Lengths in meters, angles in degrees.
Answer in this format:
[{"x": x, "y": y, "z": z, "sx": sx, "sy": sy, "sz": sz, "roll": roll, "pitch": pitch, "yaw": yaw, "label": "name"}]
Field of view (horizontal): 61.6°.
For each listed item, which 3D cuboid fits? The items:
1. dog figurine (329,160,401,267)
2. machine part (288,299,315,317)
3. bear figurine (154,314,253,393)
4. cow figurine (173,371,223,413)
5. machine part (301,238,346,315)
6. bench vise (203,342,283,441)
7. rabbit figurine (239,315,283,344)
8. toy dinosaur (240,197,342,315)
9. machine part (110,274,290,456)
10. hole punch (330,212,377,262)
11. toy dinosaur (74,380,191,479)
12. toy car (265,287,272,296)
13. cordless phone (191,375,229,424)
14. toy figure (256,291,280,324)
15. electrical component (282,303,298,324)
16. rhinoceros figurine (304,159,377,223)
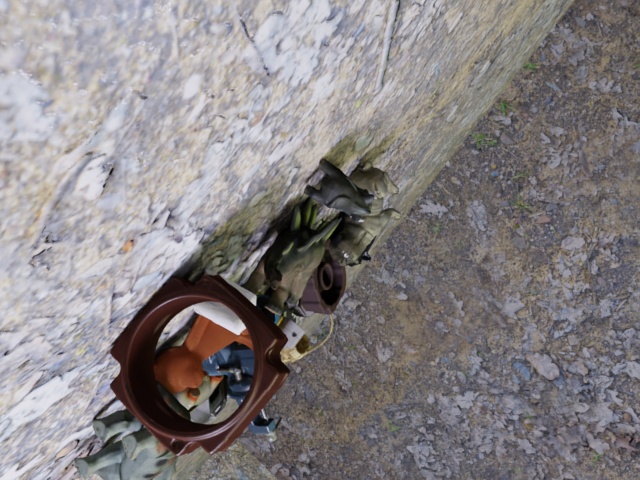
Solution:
[{"x": 0.078, "y": -0.056, "z": 1.145, "sx": 0.121, "sy": 0.172, "sz": 0.190, "roll": -5, "pitch": -150, "yaw": 41, "label": "dog figurine"}, {"x": -0.036, "y": 0.127, "z": 1.369, "sx": 0.079, "sy": 0.079, "sz": 0.243, "roll": -53, "pitch": -174, "yaw": 17, "label": "machine part"}, {"x": -0.195, "y": 0.192, "z": 0.908, "sx": 0.196, "sy": 0.132, "sz": 0.120, "roll": -50, "pitch": 145, "yaw": -25, "label": "bear figurine"}, {"x": -0.297, "y": 0.341, "z": 1.127, "sx": 0.127, "sy": 0.085, "sz": 0.195, "roll": -58, "pitch": 170, "yaw": 20, "label": "cow figurine"}, {"x": 0.002, "y": 0.083, "z": 1.246, "sx": 0.179, "sy": 0.056, "sz": 0.179, "roll": 10, "pitch": 79, "yaw": -63, "label": "machine part"}, {"x": -0.154, "y": 0.297, "z": 1.087, "sx": 0.224, "sy": 0.240, "sz": 0.129, "roll": -15, "pitch": -171, "yaw": 26, "label": "bench vise"}, {"x": -0.140, "y": 0.227, "z": 1.204, "sx": 0.173, "sy": 0.122, "sz": 0.162, "roll": -35, "pitch": -155, "yaw": 58, "label": "rabbit figurine"}, {"x": -0.039, "y": 0.022, "z": 1.029, "sx": 0.198, "sy": 0.105, "sz": 0.471, "roll": -56, "pitch": 180, "yaw": 8, "label": "toy dinosaur"}, {"x": -0.158, "y": 0.161, "z": 0.712, "sx": 0.201, "sy": 0.201, "sz": 0.087, "roll": -49, "pitch": 168, "yaw": -3, "label": "machine part"}, {"x": 0.088, "y": -0.015, "z": 1.391, "sx": 0.115, "sy": 0.142, "sz": 0.092, "roll": -62, "pitch": 174, "yaw": 0, "label": "hole punch"}, {"x": -0.292, "y": 0.345, "z": 0.922, "sx": 0.404, "sy": 0.131, "sz": 0.192, "roll": -50, "pitch": 159, "yaw": 28, "label": "toy dinosaur"}, {"x": -0.097, "y": 0.123, "z": 1.282, "sx": 0.202, "sy": 0.053, "sz": 0.089, "roll": -54, "pitch": -170, "yaw": 30, "label": "toy car"}, {"x": -0.253, "y": 0.375, "z": 1.239, "sx": 0.146, "sy": 0.088, "sz": 0.184, "roll": -51, "pitch": -165, "yaw": 2, "label": "cordless phone"}, {"x": -0.123, "y": 0.150, "z": 1.066, "sx": 0.082, "sy": 0.089, "sz": 0.180, "roll": -44, "pitch": -171, "yaw": -20, "label": "toy figure"}, {"x": -0.101, "y": 0.210, "z": 1.426, "sx": 0.134, "sy": 0.058, "sz": 0.114, "roll": -10, "pitch": 107, "yaw": -73, "label": "electrical component"}, {"x": 0.046, "y": -0.083, "z": 0.970, "sx": 0.073, "sy": 0.112, "sz": 0.190, "roll": -61, "pitch": 161, "yaw": 6, "label": "rhinoceros figurine"}]
